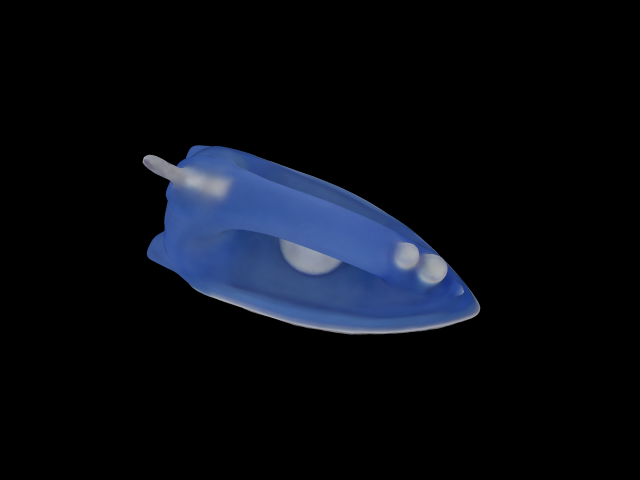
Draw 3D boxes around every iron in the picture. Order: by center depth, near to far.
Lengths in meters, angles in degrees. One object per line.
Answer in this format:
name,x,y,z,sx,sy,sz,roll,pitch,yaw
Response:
iron,0.004,0.001,0.400,0.258,0.141,0.119,18,79,4
